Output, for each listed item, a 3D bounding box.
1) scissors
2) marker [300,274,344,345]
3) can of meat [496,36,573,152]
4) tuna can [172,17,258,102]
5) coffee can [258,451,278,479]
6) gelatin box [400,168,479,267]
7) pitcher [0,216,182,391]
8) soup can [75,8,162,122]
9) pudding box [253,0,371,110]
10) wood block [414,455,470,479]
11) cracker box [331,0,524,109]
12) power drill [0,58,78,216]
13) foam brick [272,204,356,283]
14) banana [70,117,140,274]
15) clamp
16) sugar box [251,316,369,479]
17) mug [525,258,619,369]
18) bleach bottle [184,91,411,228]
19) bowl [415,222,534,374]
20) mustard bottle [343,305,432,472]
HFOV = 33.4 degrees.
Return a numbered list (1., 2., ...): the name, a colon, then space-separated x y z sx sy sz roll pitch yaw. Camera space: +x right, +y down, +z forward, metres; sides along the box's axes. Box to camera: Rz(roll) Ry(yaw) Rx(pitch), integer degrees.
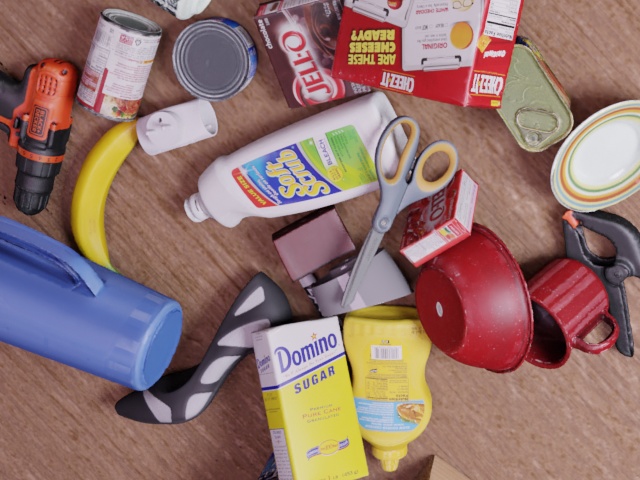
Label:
1. scissors: 0.082 -0.024 1.069 0.096 0.016 0.202 4 106 -17
2. marker: -0.002 0.064 1.192 0.020 0.020 0.121 -27 100 21
3. can of meat: 0.201 -0.144 1.033 0.058 0.083 0.102 -32 98 22
4. tuna can: -0.110 -0.191 1.125 0.086 0.033 0.086 5 110 13
5. coffee can: -0.027 0.296 1.212 0.103 0.140 0.103 5 109 13
6. gelatin box: 0.121 -0.024 1.085 0.073 0.089 0.030 -33 115 34
7. pitcher: -0.281 0.070 1.188 0.243 0.149 0.145 20 93 12
8. soup can: -0.214 -0.186 1.135 0.068 0.068 0.102 24 112 5
9. pudding box: -0.005 -0.194 1.078 0.090 0.039 0.113 -11 123 17
10. wood block: 0.184 0.350 1.204 0.206 0.090 0.091 34 113 1
11. cracker box: 0.108 -0.240 0.982 0.164 0.071 0.214 20 106 40
12. power drill: -0.372 -0.136 1.201 0.187 0.057 0.184 19 108 4
13. foam brick: -0.008 0.001 1.144 0.078 0.053 0.051 -29 101 2
14. banana: -0.245 -0.051 1.209 0.069 0.037 0.198 9 113 -7
15. clamp: 0.305 0.039 1.094 0.171 0.039 0.120 42 114 6
16. sugar box: -0.011 0.175 1.144 0.048 0.093 0.176 -16 84 57
17. mug: 0.246 0.075 1.077 0.117 0.081 0.093 28 141 37
18. bleach bottle: -0.030 -0.067 1.133 0.251 0.068 0.102 -21 105 23
19. bowl: 0.144 0.065 1.082 0.055 0.162 0.162 -14 109 -25
20. mustard bottle: 0.076 0.170 1.187 0.096 0.058 0.192 0 108 7
